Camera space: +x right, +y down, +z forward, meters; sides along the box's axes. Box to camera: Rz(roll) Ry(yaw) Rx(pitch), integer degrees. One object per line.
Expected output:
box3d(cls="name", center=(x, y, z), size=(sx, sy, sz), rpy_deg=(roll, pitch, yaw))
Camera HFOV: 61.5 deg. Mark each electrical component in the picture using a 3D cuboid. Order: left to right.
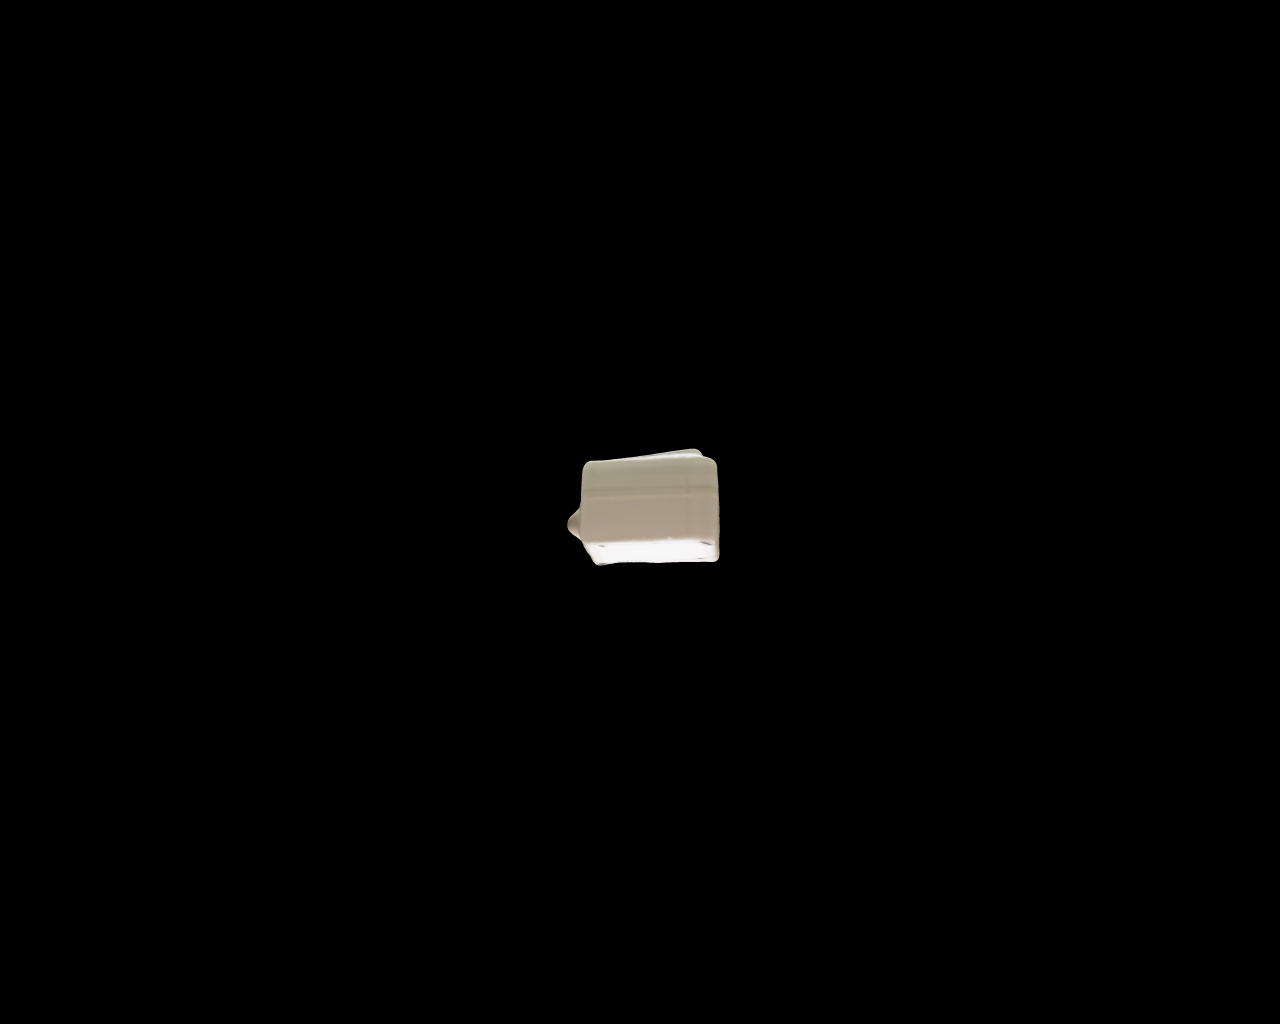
box3d(cls="electrical component", center=(0.001, -0.003, 0.650), size=(0.096, 0.061, 0.061), rpy_deg=(-1, -15, 5))
